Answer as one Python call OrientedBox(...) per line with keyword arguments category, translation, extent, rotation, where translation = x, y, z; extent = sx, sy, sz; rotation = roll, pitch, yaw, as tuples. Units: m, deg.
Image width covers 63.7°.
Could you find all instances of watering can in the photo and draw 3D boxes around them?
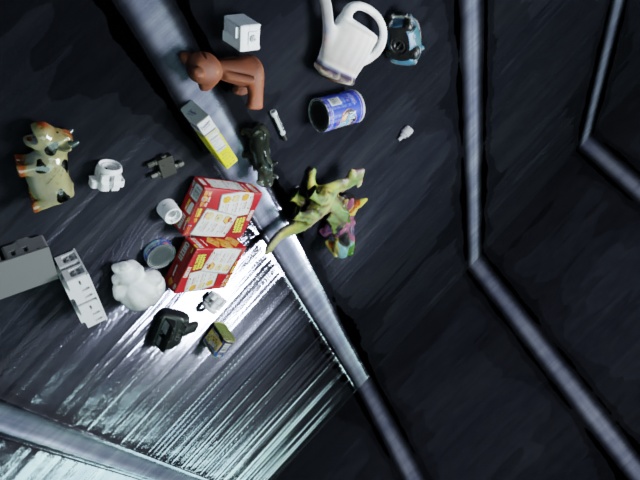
OrientedBox(category="watering can", translation=(0.054, -0.545, 1.394), extent=(0.347, 0.221, 0.105), rotation=(4, 31, -50))

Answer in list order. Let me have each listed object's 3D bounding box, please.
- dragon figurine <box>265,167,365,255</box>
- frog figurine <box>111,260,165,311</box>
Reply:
OrientedBox(category="dragon figurine", translation=(0.005, -0.087, 1.726), extent=(0.240, 0.408, 0.124), rotation=(29, 11, -37))
OrientedBox(category="frog figurine", translation=(-0.508, 0.120, 1.432), extent=(0.138, 0.125, 0.156), rotation=(-13, -31, -12))
